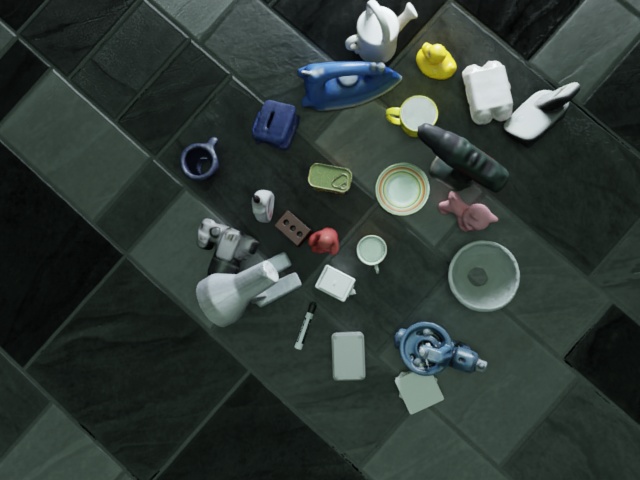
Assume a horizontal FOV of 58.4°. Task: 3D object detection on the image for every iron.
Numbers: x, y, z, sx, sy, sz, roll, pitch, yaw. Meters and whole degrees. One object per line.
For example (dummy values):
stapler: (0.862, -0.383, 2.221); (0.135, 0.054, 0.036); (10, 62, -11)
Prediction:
iron: (0.074, -0.395, 1.378); (0.258, 0.141, 0.119); (-8, 86, 3)

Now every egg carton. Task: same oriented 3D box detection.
egg carton: (0.408, -0.358, 1.394); (0.107, 0.069, 0.150); (-12, 86, 2)

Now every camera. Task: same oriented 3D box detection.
camera: (-0.239, 0.033, 1.386); (0.143, 0.101, 0.137); (21, 88, 4)

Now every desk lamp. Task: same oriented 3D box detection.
desk lamp: (-0.162, 0.105, 1.321); (0.203, 0.213, 0.118); (-28, 85, 1)

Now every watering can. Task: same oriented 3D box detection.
watering can: (0.142, -0.504, 1.355); (0.101, 0.194, 0.173); (43, 89, 5)

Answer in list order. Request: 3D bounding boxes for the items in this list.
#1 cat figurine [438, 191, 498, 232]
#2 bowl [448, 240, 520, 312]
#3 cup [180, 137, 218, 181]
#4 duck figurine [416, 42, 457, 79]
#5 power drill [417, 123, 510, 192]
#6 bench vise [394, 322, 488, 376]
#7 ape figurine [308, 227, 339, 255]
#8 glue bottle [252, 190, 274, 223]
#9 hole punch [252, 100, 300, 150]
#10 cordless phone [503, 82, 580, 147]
cat figurine: (0.350, -0.066, 1.354); (0.128, 0.118, 0.067); (38, 89, 5)
bowl: (0.383, 0.086, 1.364); (0.167, 0.075, 0.167); (0, 86, 3)
cup: (-0.281, -0.195, 1.406); (0.091, 0.095, 0.118); (33, 88, 5)
duck figurine: (0.288, -0.444, 1.398); (0.104, 0.086, 0.077); (34, 89, 5)
power drill: (0.314, -0.179, 1.318); (0.229, 0.208, 0.076); (30, 88, 5)
bench vise: (0.276, 0.246, 1.286); (0.207, 0.220, 0.121); (-1, 86, 3)
ape figurine: (0.013, 0.005, 1.380); (0.078, 0.092, 0.076); (40, 89, 5)
glue bottle: (-0.139, -0.086, 1.353); (0.037, 0.173, 0.078); (4, 86, 4)
hole punch: (-0.113, -0.284, 1.405); (0.101, 0.091, 0.109); (20, 88, 4)
cordless phone: (0.517, -0.299, 1.327); (0.094, 0.185, 0.147); (43, 89, 5)
